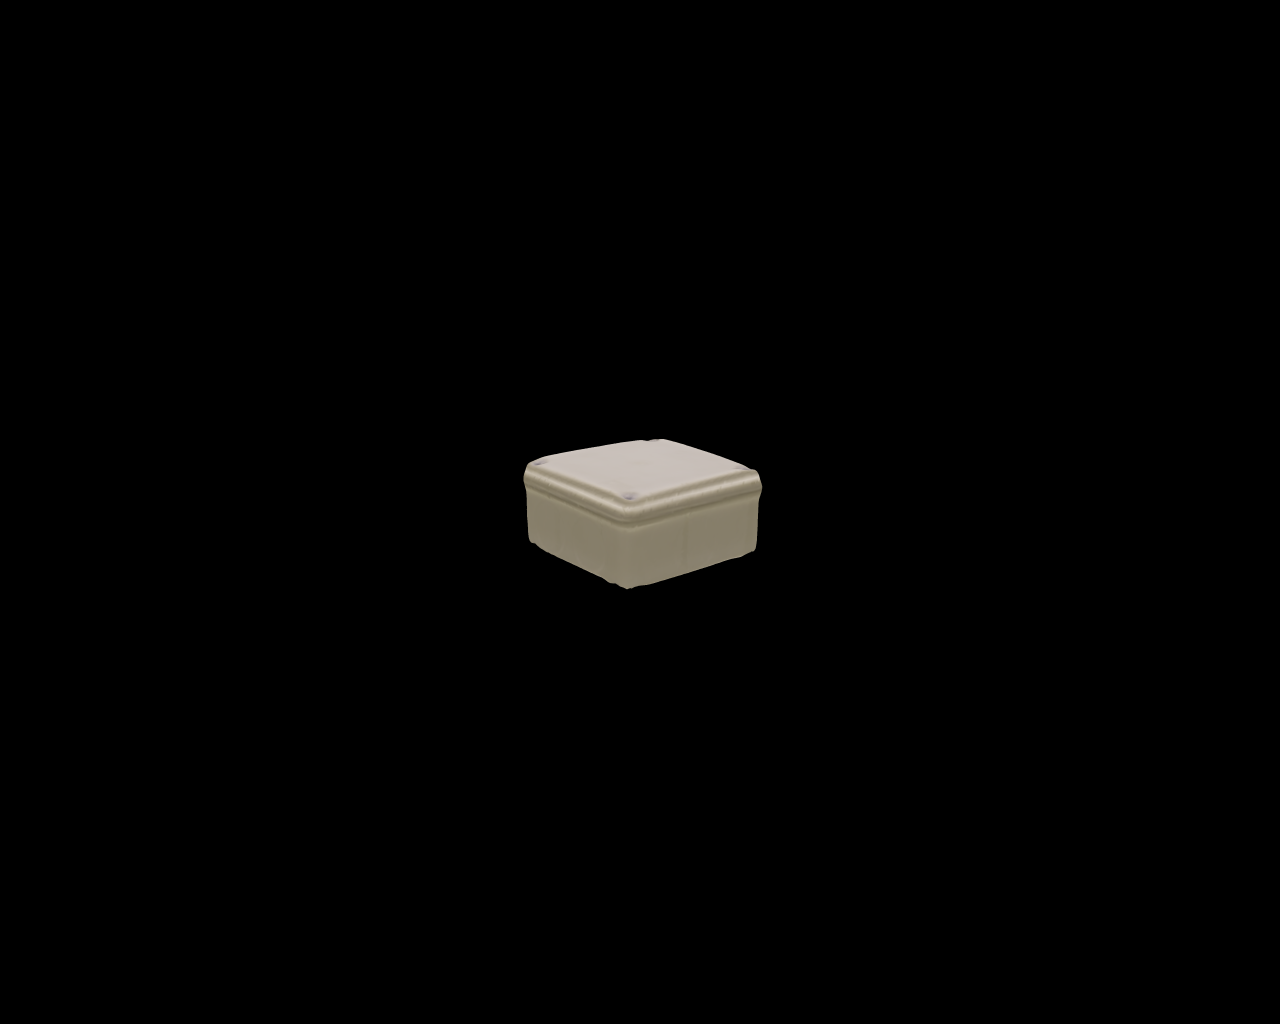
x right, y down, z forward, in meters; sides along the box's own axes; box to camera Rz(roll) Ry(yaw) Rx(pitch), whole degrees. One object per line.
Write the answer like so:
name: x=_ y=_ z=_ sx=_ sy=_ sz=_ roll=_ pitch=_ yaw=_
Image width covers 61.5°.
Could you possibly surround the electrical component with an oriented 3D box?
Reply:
electrical component: x=0.001 y=-0.003 z=0.650 sx=0.109 sy=0.056 sz=0.109 roll=-14 pitch=22 yaw=-36
